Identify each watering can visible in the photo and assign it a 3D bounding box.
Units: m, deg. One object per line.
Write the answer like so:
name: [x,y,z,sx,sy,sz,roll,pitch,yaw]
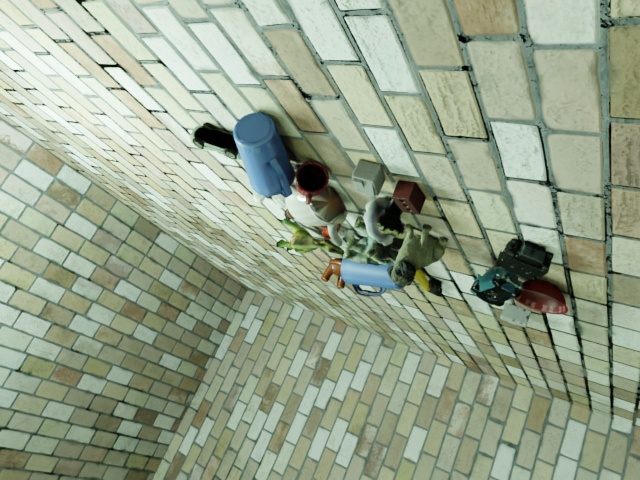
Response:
watering can: [0.005,-0.082,1.636,0.344,0.105,0.224,37,159,-28]

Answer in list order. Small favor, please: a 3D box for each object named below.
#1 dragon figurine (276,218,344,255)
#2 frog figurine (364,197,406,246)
dragon figurine: [-0.019,0.021,1.964,0.244,0.122,0.408,21,-179,29]
frog figurine: [0.174,-0.053,1.477,0.137,0.123,0.159,62,166,-6]
